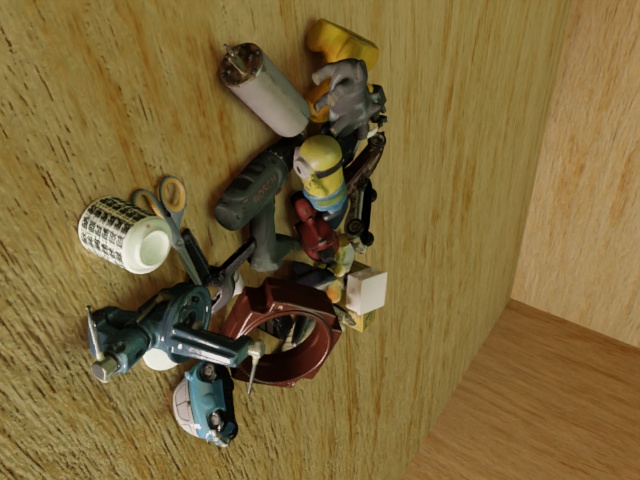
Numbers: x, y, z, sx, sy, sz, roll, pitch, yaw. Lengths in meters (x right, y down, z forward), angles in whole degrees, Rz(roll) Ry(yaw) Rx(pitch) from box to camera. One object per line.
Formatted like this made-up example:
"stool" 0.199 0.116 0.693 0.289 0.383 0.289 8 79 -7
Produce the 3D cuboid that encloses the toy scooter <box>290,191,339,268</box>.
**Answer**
"toy scooter" -0.002 -0.003 1.082 0.075 0.135 0.183 -28 135 -2

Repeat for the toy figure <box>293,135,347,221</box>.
"toy figure" 0.007 -0.113 0.967 0.089 0.082 0.180 -45 145 -12

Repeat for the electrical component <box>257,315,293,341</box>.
"electrical component" -0.097 0.168 1.111 0.048 0.075 0.119 -37 141 -42

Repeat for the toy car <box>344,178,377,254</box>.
"toy car" 0.090 -0.065 1.218 0.073 0.056 0.202 45 45 -52

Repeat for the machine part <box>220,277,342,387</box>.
"machine part" -0.076 0.181 1.021 0.201 0.087 0.201 17 115 -28

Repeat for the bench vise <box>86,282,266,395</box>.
"bench vise" -0.201 0.138 0.774 0.223 0.241 0.128 -32 133 -68

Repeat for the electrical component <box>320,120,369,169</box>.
"electrical component" 0.030 -0.185 1.065 0.134 0.058 0.114 -44 161 -44

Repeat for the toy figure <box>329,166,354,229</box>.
"toy figure" 0.046 -0.100 1.177 0.057 0.064 0.154 24 89 -46

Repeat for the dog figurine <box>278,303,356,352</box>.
"dog figurine" -0.020 0.232 1.275 0.190 0.121 0.172 -56 147 6

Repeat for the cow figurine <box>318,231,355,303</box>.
"cow figurine" 0.043 0.063 1.262 0.098 0.068 0.167 2 97 -66

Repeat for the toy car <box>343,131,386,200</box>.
"toy car" 0.077 -0.140 1.108 0.202 0.053 0.089 -49 169 -13

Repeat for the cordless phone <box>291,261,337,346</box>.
"cordless phone" -0.036 0.141 1.139 0.146 0.089 0.184 24 85 -81

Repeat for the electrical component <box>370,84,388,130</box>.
"electrical component" 0.126 -0.296 1.193 0.078 0.045 0.102 -55 148 -19

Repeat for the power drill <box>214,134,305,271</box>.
"power drill" -0.086 -0.059 0.972 0.232 0.086 0.207 -47 149 -39

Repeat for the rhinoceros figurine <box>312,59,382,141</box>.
"rhinoceros figurine" 0.050 -0.235 0.920 0.112 0.073 0.190 -33 155 -6

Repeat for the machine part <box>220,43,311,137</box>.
"machine part" -0.083 -0.235 0.863 0.243 0.079 0.079 32 81 -60

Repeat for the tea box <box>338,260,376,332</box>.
"tea box" 0.088 0.139 1.369 0.068 0.098 0.169 -39 141 -40

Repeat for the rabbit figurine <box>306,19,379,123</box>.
"rabbit figurine" 0.028 -0.299 0.996 0.173 0.122 0.162 -63 163 20

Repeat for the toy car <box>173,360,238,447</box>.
"toy car" -0.210 0.294 0.971 0.109 0.103 0.162 71 5 -58
